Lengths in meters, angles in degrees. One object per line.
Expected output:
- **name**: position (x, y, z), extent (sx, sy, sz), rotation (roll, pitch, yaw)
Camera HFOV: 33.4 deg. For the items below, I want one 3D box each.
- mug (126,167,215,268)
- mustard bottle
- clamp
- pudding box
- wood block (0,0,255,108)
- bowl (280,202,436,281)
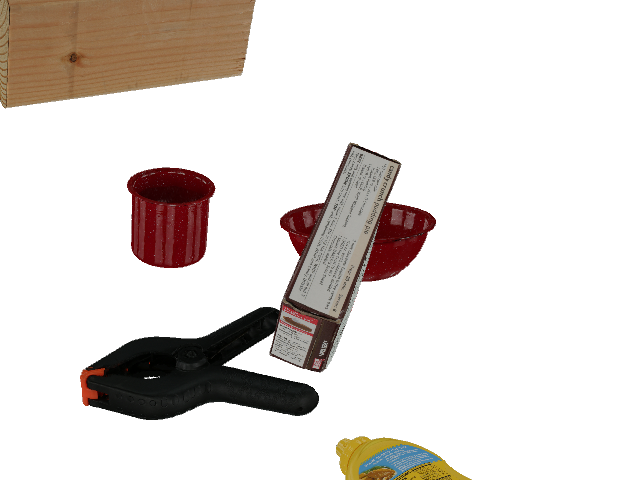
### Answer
- **mug**: position (-0.166, -0.029, 1.158), extent (0.093, 0.081, 0.117), rotation (-6, 30, -22)
- **mustard bottle**: position (0.078, 0.223, 0.944), extent (0.096, 0.058, 0.192), rotation (-19, 28, -32)
- **clamp**: position (-0.093, 0.092, 0.807), extent (0.171, 0.039, 0.120), rotation (0, 25, -9)
- **pudding box**: position (0.008, 0.012, 0.636), extent (0.039, 0.113, 0.090), rotation (19, -26, 3)
- **wood block**: position (-0.165, -0.178, 0.850), extent (0.205, 0.091, 0.090), rotation (-14, 45, -32)
- **bowl**: position (0.039, 0.004, 1.106), extent (0.162, 0.055, 0.162), rotation (-1, 16, 0)
